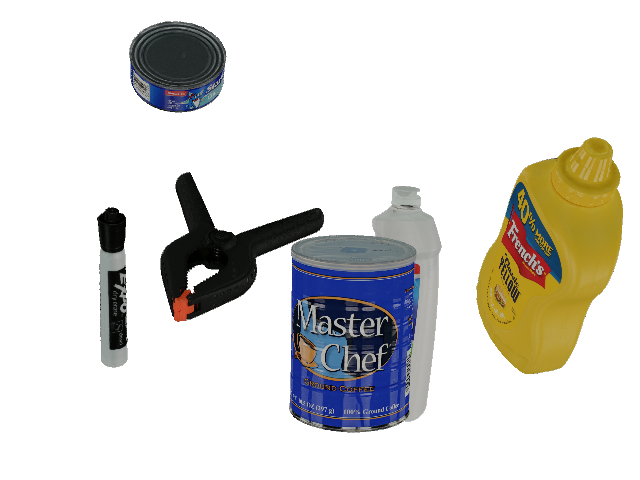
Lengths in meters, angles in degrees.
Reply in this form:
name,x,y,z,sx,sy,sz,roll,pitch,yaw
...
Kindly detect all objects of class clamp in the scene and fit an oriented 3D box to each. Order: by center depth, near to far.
name,x,y,z,sx,sy,sz,roll,pitch,yaw
clamp,-0.109,0.003,1.069,0.165,0.036,0.209,19,39,15

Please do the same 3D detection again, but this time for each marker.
name,x,y,z,sx,sy,sz,roll,pitch,yaw
marker,-0.142,0.033,0.731,0.020,0.121,0.020,4,29,-2

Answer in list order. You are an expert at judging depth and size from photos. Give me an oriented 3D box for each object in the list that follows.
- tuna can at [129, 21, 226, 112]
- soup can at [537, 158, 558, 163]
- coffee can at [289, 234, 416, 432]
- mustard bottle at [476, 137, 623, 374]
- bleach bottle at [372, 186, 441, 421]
name,x,y,z,sx,sy,sz,roll,pitch,yaw
tuna can,-0.128,-0.156,0.960,0.086,0.086,0.034,0,-37,-9
soup can,0.215,-0.013,0.948,0.068,0.102,0.068,0,33,0
coffee can,0.026,0.074,0.885,0.103,0.140,0.103,1,13,0
mustard bottle,0.157,0.003,0.717,0.058,0.096,0.192,-7,-37,-14
bleach bottle,0.076,0.065,1.161,0.103,0.251,0.068,8,15,20
